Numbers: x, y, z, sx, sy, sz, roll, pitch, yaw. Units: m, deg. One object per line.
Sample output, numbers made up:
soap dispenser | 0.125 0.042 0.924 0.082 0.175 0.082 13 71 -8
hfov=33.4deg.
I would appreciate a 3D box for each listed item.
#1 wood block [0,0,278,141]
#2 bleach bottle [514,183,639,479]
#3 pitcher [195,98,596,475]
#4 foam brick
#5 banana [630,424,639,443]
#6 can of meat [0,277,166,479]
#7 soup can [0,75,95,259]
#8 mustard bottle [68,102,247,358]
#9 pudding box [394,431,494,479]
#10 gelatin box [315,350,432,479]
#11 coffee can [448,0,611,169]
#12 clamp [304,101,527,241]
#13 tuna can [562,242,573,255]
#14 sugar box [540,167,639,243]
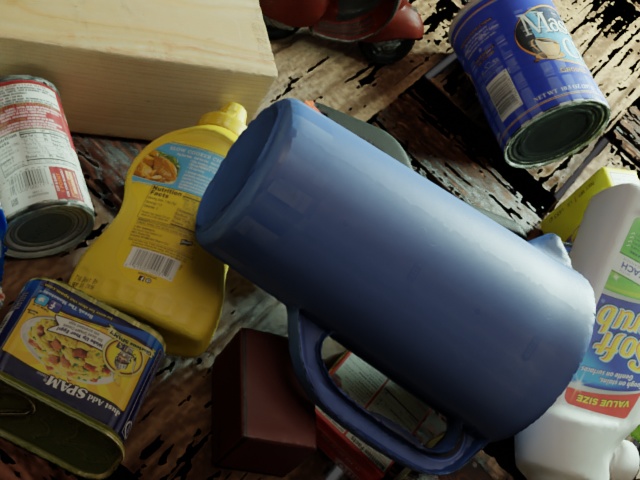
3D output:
wood block | -0.148 -0.136 0.775 0.205 0.091 0.090 4 55 -29
bleach bottle | 0.204 0.087 0.760 0.102 0.068 0.250 30 67 -13
pitcher | 0.041 0.027 0.678 0.242 0.145 0.149 33 30 -18
foam brick | -0.037 0.106 0.692 0.051 0.053 0.078 13 53 -23
banana | 0.165 0.098 0.815 0.197 0.037 0.069 24 7 -4
can of meat | -0.152 0.080 0.639 0.102 0.058 0.084 30 45 -10
soup can | -0.192 -0.048 0.699 0.068 0.069 0.102 -5 62 -34
mustard bottle | -0.090 -0.019 0.724 0.096 0.058 0.191 17 58 6
pudding box | 0.091 0.198 0.710 0.113 0.039 0.089 48 47 6
gelatin box | 0.031 0.117 0.740 0.073 0.030 0.089 44 47 2
coffee can | 0.190 -0.152 0.982 0.102 0.103 0.140 -3 60 -33
clamp | 0.049 -0.025 0.849 0.210 0.036 0.164 42 53 6
tuna can | 0.189 0.043 0.851 0.086 0.086 0.033 31 49 -8
sugar box | 0.248 0.037 0.886 0.048 0.093 0.176 6 55 -27
